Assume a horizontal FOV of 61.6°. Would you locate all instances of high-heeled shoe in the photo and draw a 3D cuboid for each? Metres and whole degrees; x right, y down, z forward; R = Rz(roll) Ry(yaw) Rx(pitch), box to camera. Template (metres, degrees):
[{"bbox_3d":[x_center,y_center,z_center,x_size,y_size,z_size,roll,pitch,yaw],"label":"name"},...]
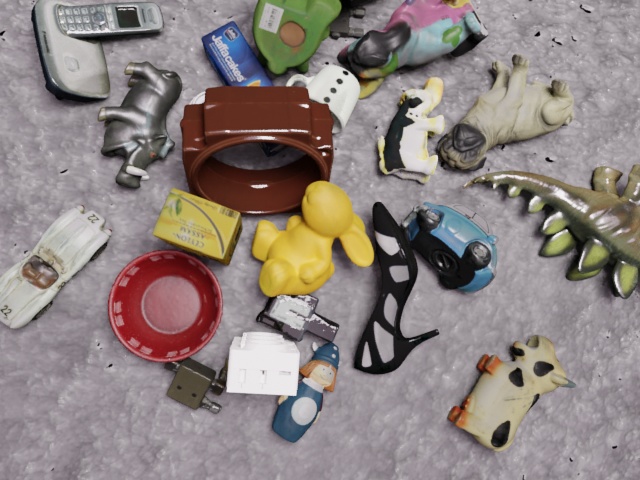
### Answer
[{"bbox_3d":[0.083,0.078,0.819,0.145,0.086,0.248,-22,88,16],"label":"high-heeled shoe"}]

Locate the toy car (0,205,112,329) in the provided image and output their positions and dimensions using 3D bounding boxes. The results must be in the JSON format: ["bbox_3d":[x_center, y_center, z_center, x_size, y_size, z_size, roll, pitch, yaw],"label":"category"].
[{"bbox_3d":[-0.391,0.038,0.779,0.073,0.056,0.202,41,82,-1],"label":"toy car"}]

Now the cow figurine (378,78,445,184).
[{"bbox_3d":[0.145,-0.181,0.859,0.098,0.068,0.167,9,83,0],"label":"cow figurine"}]

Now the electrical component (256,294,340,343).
[{"bbox_3d":[-0.030,0.114,0.817,0.119,0.048,0.075,23,83,-4],"label":"electrical component"}]

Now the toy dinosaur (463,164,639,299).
[{"bbox_3d":[0.463,-0.023,0.862,0.471,0.105,0.198,30,85,1],"label":"toy dinosaur"}]

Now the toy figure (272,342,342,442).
[{"bbox_3d":[-0.013,0.225,0.807,0.064,0.058,0.154,40,77,-40],"label":"toy figure"}]

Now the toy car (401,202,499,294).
[{"bbox_3d":[0.211,-0.002,0.838,0.162,0.109,0.103,43,59,10],"label":"toy car"}]

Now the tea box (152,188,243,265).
[{"bbox_3d":[-0.165,-0.013,0.753,0.098,0.169,0.068,21,82,-3],"label":"tea box"}]

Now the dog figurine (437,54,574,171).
[{"bbox_3d":[0.302,-0.174,0.869,0.172,0.121,0.190,30,96,0],"label":"dog figurine"}]

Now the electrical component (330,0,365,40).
[{"bbox_3d":[0.027,-0.362,0.882,0.094,0.021,0.063,6,85,-7],"label":"electrical component"}]

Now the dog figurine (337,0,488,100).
[{"bbox_3d":[0.141,-0.314,0.856,0.219,0.191,0.108,-26,91,26],"label":"dog figurine"}]

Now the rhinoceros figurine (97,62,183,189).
[{"bbox_3d":[-0.270,-0.171,0.810,0.112,0.073,0.190,21,81,-15],"label":"rhinoceros figurine"}]

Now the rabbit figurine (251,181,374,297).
[{"bbox_3d":[-0.002,-0.002,0.765,0.162,0.122,0.173,13,124,-19],"label":"rabbit figurine"}]

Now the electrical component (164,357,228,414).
[{"bbox_3d":[-0.182,0.204,0.796,0.102,0.045,0.078,22,111,-1],"label":"electrical component"}]

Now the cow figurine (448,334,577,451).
[{"bbox_3d":[0.301,0.231,0.827,0.127,0.085,0.195,35,79,4],"label":"cow figurine"}]

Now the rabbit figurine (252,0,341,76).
[{"bbox_3d":[-0.035,-0.331,0.815,0.121,0.159,0.170,11,42,-4],"label":"rabbit figurine"}]

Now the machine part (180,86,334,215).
[{"bbox_3d":[-0.085,-0.115,0.750,0.201,0.201,0.087,-2,61,-7],"label":"machine part"}]

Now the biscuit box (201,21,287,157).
[{"bbox_3d":[-0.107,-0.233,0.835,0.063,0.059,0.202,-32,89,-8],"label":"biscuit box"}]

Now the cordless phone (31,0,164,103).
[{"bbox_3d":[-0.322,-0.287,0.809,0.184,0.089,0.146,-13,86,-16],"label":"cordless phone"}]
